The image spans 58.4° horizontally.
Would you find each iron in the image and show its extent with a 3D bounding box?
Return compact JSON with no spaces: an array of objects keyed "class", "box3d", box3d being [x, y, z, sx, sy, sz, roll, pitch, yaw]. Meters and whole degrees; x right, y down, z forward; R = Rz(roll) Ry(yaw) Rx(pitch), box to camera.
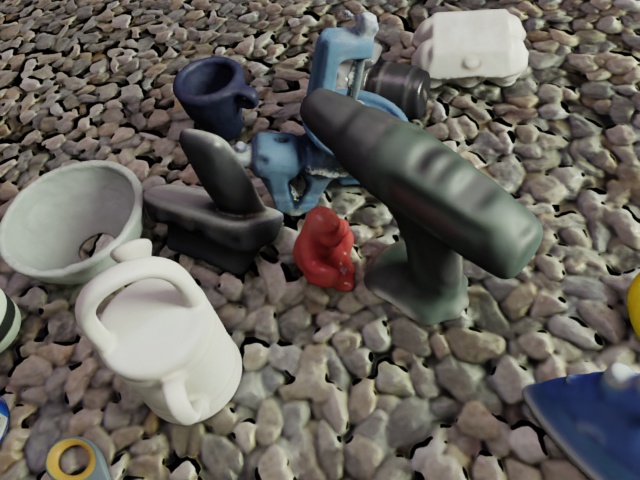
[{"class":"iron","box3d":[0.279,0.147,0.410,0.257,0.142,0.119,24,61,25]}]

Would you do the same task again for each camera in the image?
[{"class":"camera","box3d":[0.062,-0.189,0.721,0.136,0.101,0.143,14,57,19]}]

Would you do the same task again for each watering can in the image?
[{"class":"watering can","box3d":[-0.145,0.075,0.501,0.172,0.194,0.101,35,66,30]}]

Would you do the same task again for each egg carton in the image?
[{"class":"egg carton","box3d":[0.198,-0.253,0.766,0.150,0.069,0.107,0,54,10]}]

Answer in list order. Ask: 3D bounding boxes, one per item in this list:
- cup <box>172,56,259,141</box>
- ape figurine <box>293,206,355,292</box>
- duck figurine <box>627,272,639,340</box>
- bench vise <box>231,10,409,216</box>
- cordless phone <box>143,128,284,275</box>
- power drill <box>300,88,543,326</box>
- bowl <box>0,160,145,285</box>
[{"class":"cup","box3d":[-0.122,-0.173,0.744,0.117,0.095,0.092,19,59,22]},{"class":"ape figurine","box3d":[0.005,0.002,0.594,0.076,0.092,0.078,26,62,26]},{"class":"duck figurine","box3d":[0.324,0.057,0.504,0.077,0.086,0.104,-16,53,-3]},{"class":"bench vise","box3d":[0.006,-0.120,0.605,0.207,0.220,0.121,-28,54,-11]},{"class":"cordless phone","box3d":[-0.126,-0.059,0.603,0.147,0.185,0.094,14,57,19]},{"class":"power drill","box3d":[0.082,-0.017,0.523,0.228,0.209,0.076,31,64,28]},{"class":"bowl","box3d":[-0.272,-0.009,0.661,0.167,0.075,0.167,-5,53,6]}]
